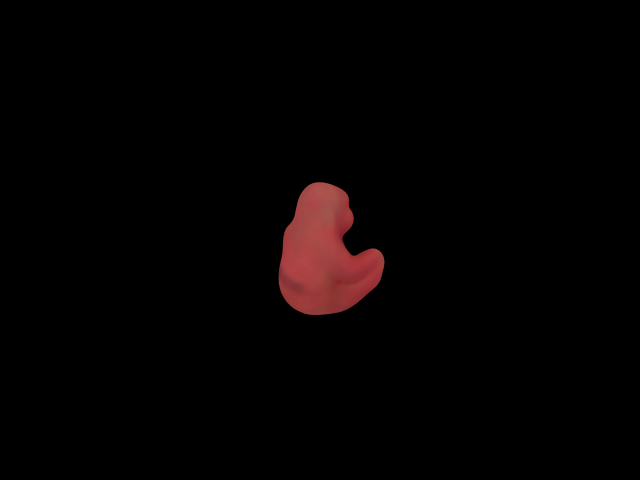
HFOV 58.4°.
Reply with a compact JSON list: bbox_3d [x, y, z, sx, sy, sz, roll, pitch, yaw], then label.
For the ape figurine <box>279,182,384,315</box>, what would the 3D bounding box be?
[{"bbox_3d":[0.004,0.001,0.400,0.076,0.092,0.077,-25,45,-28],"label":"ape figurine"}]
